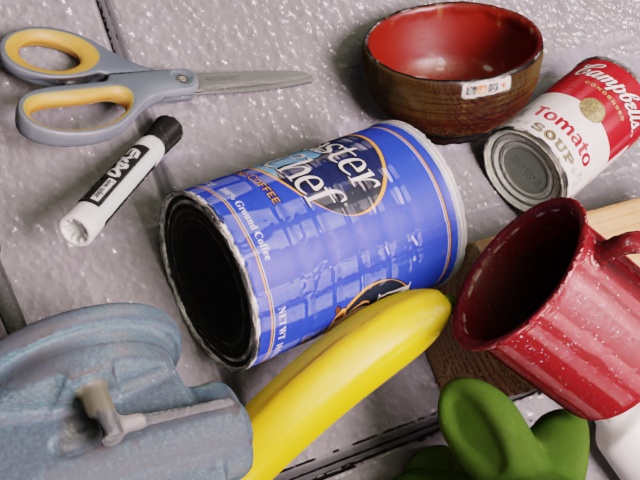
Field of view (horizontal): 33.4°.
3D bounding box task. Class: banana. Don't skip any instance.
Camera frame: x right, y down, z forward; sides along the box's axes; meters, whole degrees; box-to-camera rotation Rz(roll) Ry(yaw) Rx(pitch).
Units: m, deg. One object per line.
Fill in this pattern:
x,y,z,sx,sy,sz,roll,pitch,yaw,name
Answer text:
0.003,0.083,0.561,0.197,0.069,0.037,-37,55,-11,banana

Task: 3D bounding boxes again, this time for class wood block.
0.170,0.032,0.670,0.205,0.091,0.090,-14,80,-27,wood block

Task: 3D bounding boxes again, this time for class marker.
-0.105,-0.036,0.582,0.020,0.020,0.121,40,37,-8,marker

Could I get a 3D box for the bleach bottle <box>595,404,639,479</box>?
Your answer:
0.275,0.152,0.697,0.250,0.068,0.102,33,59,-8,bleach bottle

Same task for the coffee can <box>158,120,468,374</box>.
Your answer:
-0.004,0.001,0.593,0.140,0.103,0.103,-21,83,-28,coffee can

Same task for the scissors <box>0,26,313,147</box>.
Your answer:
-0.100,-0.102,0.630,0.096,0.016,0.201,46,44,18,scissors

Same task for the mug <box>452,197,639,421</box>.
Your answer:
0.136,0.033,0.538,0.081,0.117,0.093,36,44,-17,mug

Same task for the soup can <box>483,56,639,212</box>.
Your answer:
0.166,-0.070,0.714,0.102,0.069,0.068,-37,91,-28,soup can
